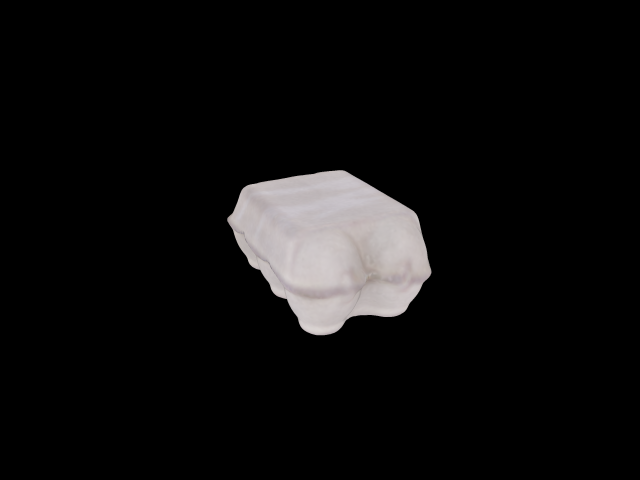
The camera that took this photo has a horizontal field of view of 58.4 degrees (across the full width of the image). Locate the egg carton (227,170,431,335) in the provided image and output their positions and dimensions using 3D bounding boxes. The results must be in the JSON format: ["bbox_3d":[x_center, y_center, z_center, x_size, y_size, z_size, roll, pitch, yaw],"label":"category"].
[{"bbox_3d":[0.004,0.001,0.400,0.107,0.069,0.150,-12,27,-25],"label":"egg carton"}]
